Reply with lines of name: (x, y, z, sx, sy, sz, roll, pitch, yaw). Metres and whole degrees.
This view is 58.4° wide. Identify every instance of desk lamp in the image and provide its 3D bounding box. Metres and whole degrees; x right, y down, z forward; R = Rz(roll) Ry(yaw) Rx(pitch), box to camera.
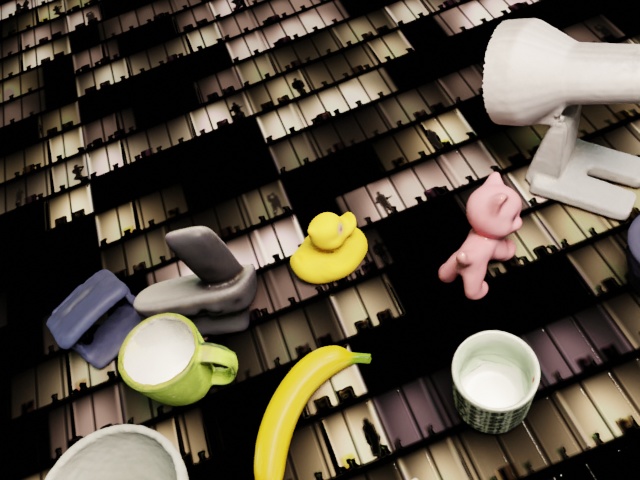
desk lamp: (0.298, -0.151, 0.678, 0.202, 0.214, 0.118, 22, 65, 25)

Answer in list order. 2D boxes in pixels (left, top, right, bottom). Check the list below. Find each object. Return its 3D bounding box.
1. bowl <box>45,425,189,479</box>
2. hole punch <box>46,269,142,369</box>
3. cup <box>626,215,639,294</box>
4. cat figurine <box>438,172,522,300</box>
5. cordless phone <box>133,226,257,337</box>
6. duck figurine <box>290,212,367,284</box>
bowl: (-0.205, 0.284, 0.595, 0.167, 0.075, 0.167, -6, 57, 9)
hole punch: (-0.291, 0.093, 0.728, 0.100, 0.091, 0.109, 33, 70, 28)
cup: (0.385, 0.029, 0.615, 0.117, 0.095, 0.092, 27, 67, 26)
cat figurine: (0.192, -0.011, 0.670, 0.067, 0.118, 0.128, 29, 68, 27)
cordless phone: (-0.161, 0.040, 0.676, 0.147, 0.185, 0.094, -14, 56, 4)
duck figurine: (0.007, 0.003, 0.722, 0.104, 0.086, 0.077, -29, 56, -6)
